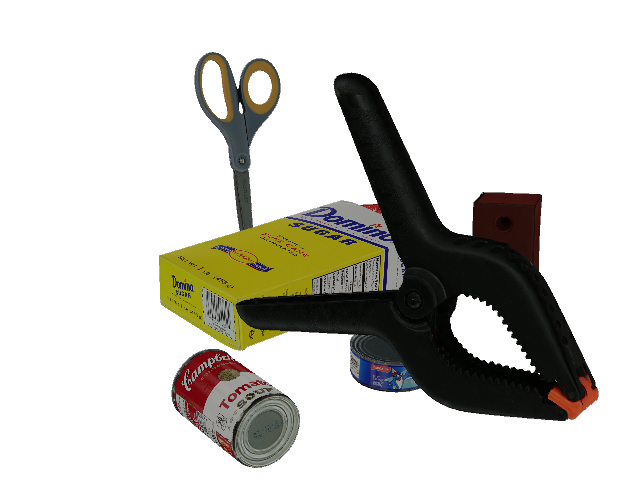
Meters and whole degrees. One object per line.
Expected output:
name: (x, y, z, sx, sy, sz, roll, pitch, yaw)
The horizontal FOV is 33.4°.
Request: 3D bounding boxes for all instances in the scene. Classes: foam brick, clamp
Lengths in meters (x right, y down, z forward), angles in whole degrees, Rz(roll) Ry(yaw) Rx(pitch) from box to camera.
foam brick: (0.156, 0.002, 0.895, 0.053, 0.078, 0.051, 3, 15, 17)
clamp: (0.056, 0.017, 0.566, 0.210, 0.165, 0.036, 29, 25, 25)

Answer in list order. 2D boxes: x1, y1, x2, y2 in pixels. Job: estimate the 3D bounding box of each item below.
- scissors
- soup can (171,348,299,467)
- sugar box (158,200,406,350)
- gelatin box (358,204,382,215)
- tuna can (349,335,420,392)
scissors: (-0.064, -0.091, 1.048, 0.096, 0.202, 0.016, -23, 10, -24)
soup can: (-0.073, 0.143, 0.912, 0.068, 0.068, 0.102, 0, 17, -38)
sugar box: (-0.017, 0.019, 0.765, 0.175, 0.048, 0.093, -21, 33, -37)
gelatin box: (0.042, 0.001, 1.290, 0.073, 0.089, 0.030, -1, 29, 13)
tuna can: (0.071, 0.117, 1.055, 0.086, 0.034, 0.086, 1, 20, 0)
